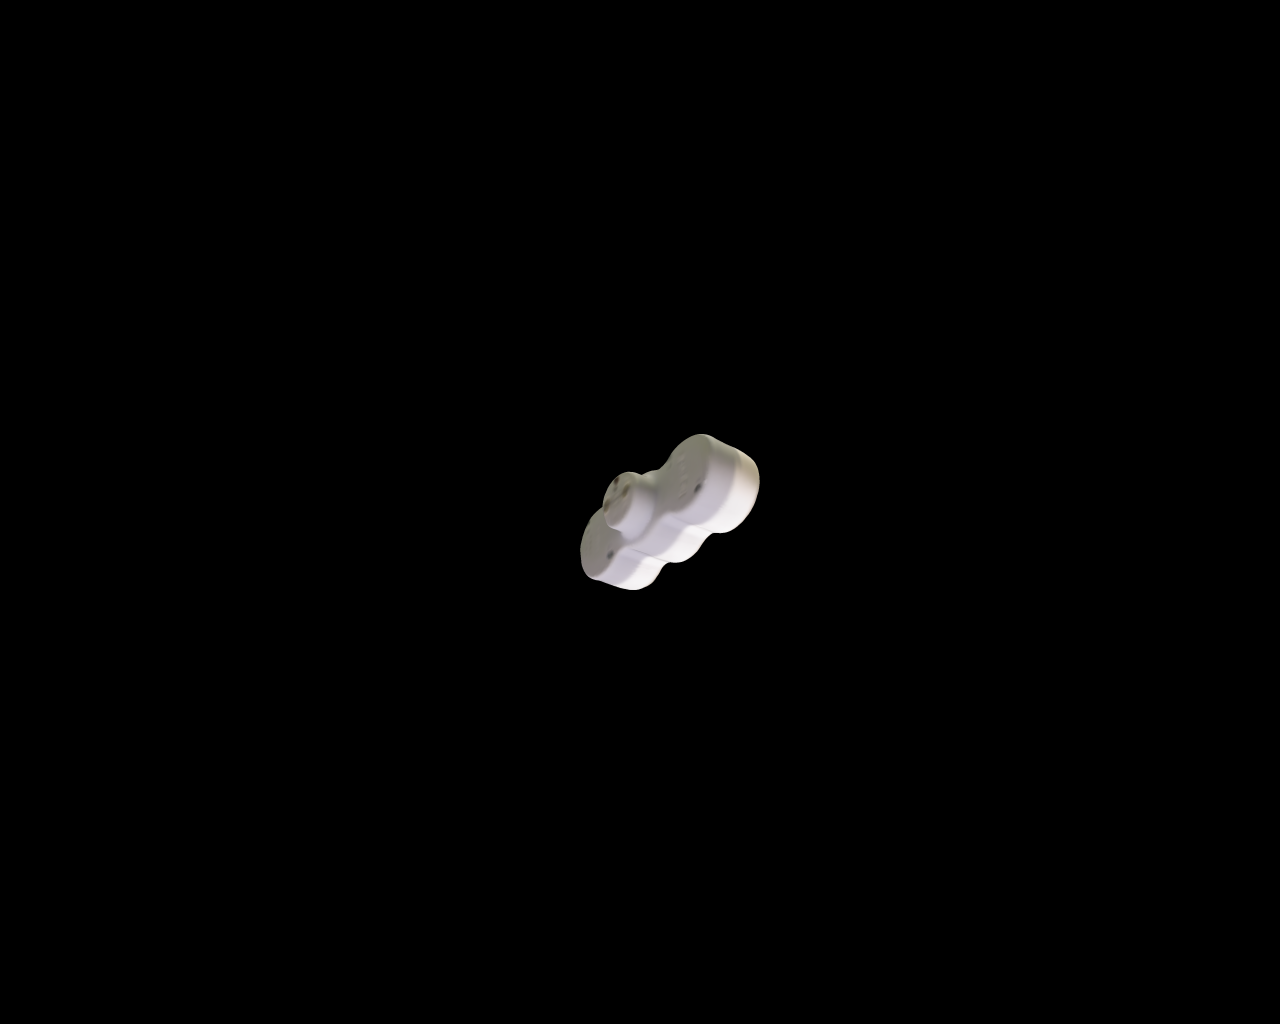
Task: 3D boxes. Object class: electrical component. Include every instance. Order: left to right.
[{"bbox_3d":[0.001,-0.003,0.650,0.074,0.052,0.138,22,-39,-30],"label":"electrical component"}]
